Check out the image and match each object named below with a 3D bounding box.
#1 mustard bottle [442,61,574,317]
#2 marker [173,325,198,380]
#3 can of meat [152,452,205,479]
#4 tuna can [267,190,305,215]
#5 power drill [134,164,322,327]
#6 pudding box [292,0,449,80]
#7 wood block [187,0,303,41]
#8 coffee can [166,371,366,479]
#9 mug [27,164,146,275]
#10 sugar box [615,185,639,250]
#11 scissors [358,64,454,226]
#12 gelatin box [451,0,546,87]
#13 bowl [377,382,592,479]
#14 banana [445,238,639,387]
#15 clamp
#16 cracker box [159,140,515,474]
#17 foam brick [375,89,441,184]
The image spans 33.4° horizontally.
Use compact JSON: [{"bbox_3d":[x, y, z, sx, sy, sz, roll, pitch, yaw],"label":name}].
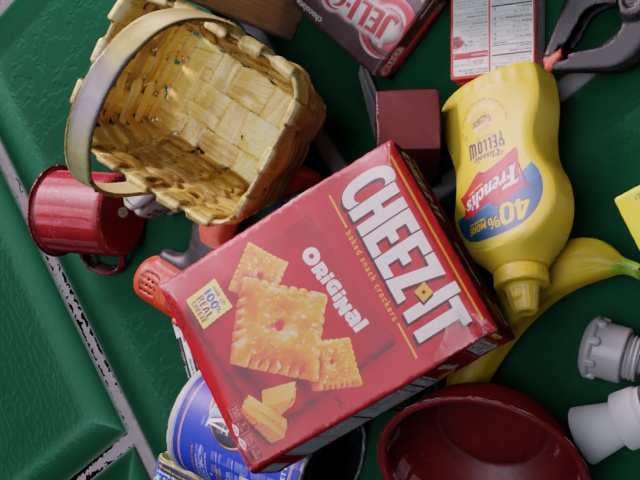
[{"bbox_3d":[0.145,-0.034,0.812,0.096,0.058,0.191,-24,59,39],"label":"mustard bottle"},{"bbox_3d":[-0.115,0.134,1.011,0.020,0.020,0.121,-25,74,28],"label":"marker"},{"bbox_3d":[-0.114,0.250,0.981,0.102,0.057,0.084,18,94,31],"label":"can of meat"},{"bbox_3d":[-0.006,0.001,0.909,0.034,0.086,0.086,-153,75,-74],"label":"tuna can"},{"bbox_3d":[-0.070,0.011,0.969,0.185,0.057,0.188,28,100,24],"label":"power drill"},{"bbox_3d":[0.043,-0.208,0.926,0.114,0.039,0.090,45,109,25],"label":"pudding box"},{"bbox_3d":[-0.095,-0.247,0.916,0.090,0.205,0.091,28,100,29],"label":"wood block"},{"bbox_3d":[-0.046,0.174,0.917,0.140,0.102,0.103,18,96,31],"label":"coffee can"},{"bbox_3d":[-0.224,-0.016,1.056,0.082,0.093,0.117,4,120,27],"label":"mug"},{"bbox_3d":[0.291,0.029,0.754,0.093,0.048,0.176,-31,70,26],"label":"sugar box"},{"bbox_3d":[0.051,-0.047,0.924,0.096,0.016,0.202,-38,68,23],"label":"scissors"},{"bbox_3d":[0.145,-0.172,0.867,0.073,0.030,0.089,-2,86,30],"label":"gelatin box"},{"bbox_3d":[0.128,0.161,0.814,0.162,0.055,0.162,11,129,14],"label":"bowl"},{"bbox_3d":[0.160,0.057,0.827,0.198,0.037,0.069,-44,29,27],"label":"banana"},{"bbox_3d":[0.239,-0.191,0.805,0.172,0.039,0.120,-26,72,28],"label":"clamp"},{"bbox_3d":[0.008,0.052,0.793,0.214,0.072,0.164,-32,72,13],"label":"cracker box"},{"bbox_3d":[0.070,-0.082,0.866,0.051,0.078,0.053,0,70,3],"label":"foam brick"}]
